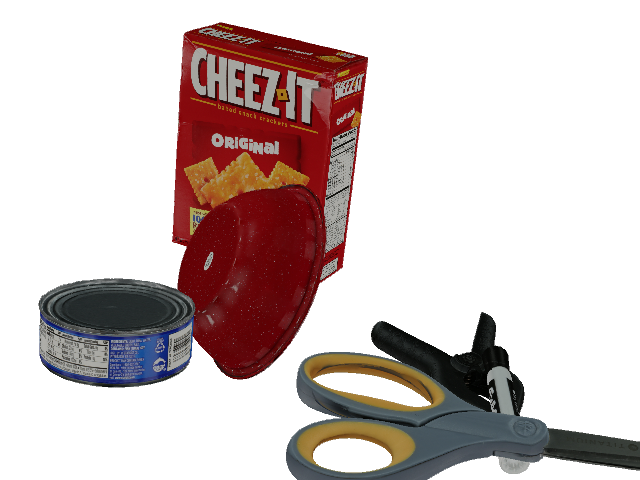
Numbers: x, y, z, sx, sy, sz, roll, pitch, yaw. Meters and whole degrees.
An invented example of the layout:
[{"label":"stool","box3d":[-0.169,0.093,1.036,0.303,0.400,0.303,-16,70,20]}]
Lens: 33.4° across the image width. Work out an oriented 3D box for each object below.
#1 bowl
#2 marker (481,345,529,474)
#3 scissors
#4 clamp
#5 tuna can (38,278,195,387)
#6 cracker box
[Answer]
[{"label":"bowl","box3d":[-0.064,0.023,0.823,0.055,0.162,0.162,22,-11,-30]},{"label":"marker","box3d":[0.123,0.109,0.716,0.020,0.020,0.121,0,29,3]},{"label":"scissors","box3d":[0.073,0.093,0.453,0.202,0.016,0.096,16,34,23]},{"label":"clamp","box3d":[0.132,0.112,0.928,0.120,0.039,0.172,-14,35,-22]},{"label":"tuna can","box3d":[-0.114,0.051,0.596,0.086,0.034,0.086,5,16,-2]},{"label":"cracker box","box3d":[-0.053,-0.081,1.004,0.164,0.214,0.072,18,27,24]}]
